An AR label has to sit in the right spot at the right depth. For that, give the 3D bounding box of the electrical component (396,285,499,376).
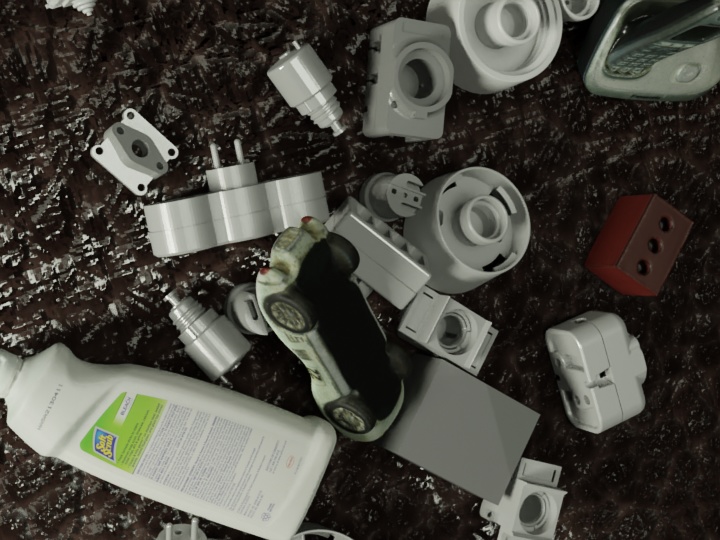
[{"bbox_3d":[0.066,0.048,0.872,0.081,0.064,0.042,32,81,-21],"label":"electrical component"}]

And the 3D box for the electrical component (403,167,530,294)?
[{"bbox_3d":[0.089,-0.034,0.891,0.099,0.064,0.099,6,77,-26],"label":"electrical component"}]

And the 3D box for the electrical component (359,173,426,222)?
[{"bbox_3d":[0.027,-0.059,0.858,0.040,0.046,0.040,0,91,-25],"label":"electrical component"}]

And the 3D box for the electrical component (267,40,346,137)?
[{"bbox_3d":[-0.038,-0.138,0.830,0.040,0.040,0.078,-42,108,-16],"label":"electrical component"}]

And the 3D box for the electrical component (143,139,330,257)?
[{"bbox_3d":[-0.094,-0.060,0.803,0.138,0.052,0.073,-14,98,-22],"label":"electrical component"}]

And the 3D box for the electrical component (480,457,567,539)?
[{"bbox_3d":[0.136,0.198,0.910,0.042,0.064,0.081,17,86,-22],"label":"electrical component"}]

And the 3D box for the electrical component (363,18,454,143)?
[{"bbox_3d":[0.039,-0.150,0.854,0.050,0.056,0.089,4,91,-24],"label":"electrical component"}]

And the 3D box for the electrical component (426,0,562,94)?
[{"bbox_3d":[0.115,-0.201,0.883,0.108,0.060,0.108,-1,93,-23],"label":"electrical component"}]

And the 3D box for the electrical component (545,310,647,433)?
[{"bbox_3d":[0.209,0.086,0.942,0.059,0.054,0.095,-21,101,-21],"label":"electrical component"}]

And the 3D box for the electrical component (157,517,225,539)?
[{"bbox_3d":[-0.132,0.216,0.796,0.077,0.044,0.079,-7,122,-23],"label":"electrical component"}]

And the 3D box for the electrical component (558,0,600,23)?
[{"bbox_3d":[0.175,-0.229,0.915,0.040,0.046,0.040,-1,93,-23],"label":"electrical component"}]

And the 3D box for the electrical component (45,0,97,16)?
[{"bbox_3d":[-0.196,-0.226,0.745,0.061,0.062,0.096,-23,102,-21],"label":"electrical component"}]

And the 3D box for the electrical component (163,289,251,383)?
[{"bbox_3d":[-0.117,0.047,0.806,0.040,0.040,0.078,-43,93,-16],"label":"electrical component"}]

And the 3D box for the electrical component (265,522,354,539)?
[{"bbox_3d":[-0.038,0.248,0.836,0.099,0.064,0.099,-1,93,-23],"label":"electrical component"}]

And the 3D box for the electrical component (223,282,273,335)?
[{"bbox_3d":[-0.078,0.030,0.818,0.040,0.046,0.040,-1,93,-23],"label":"electrical component"}]

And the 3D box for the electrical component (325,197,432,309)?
[{"bbox_3d":[0.000,0.000,0.848,0.083,0.047,0.075,38,105,-13],"label":"electrical component"}]
